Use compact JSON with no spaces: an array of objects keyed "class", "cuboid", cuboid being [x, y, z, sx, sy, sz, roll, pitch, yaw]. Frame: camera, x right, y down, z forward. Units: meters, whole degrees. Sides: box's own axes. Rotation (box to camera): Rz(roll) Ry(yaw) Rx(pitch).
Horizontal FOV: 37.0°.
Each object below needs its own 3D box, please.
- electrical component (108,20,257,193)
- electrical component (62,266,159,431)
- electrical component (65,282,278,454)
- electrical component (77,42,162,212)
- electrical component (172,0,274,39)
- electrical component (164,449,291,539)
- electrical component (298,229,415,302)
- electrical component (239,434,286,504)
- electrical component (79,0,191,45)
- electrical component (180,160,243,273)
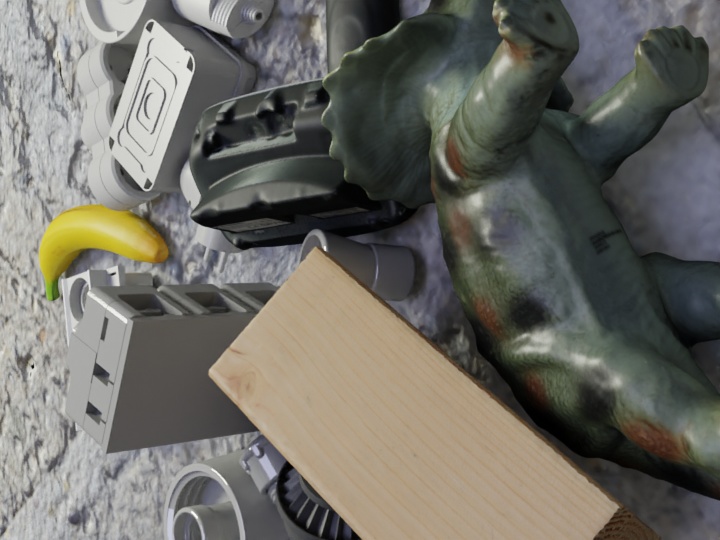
[{"class":"electrical component","cuboid":[-0.133,-0.119,0.801,0.078,0.057,0.113,44,121,37]},{"class":"electrical component","cuboid":[-0.195,0.063,0.863,0.079,0.063,0.121,-15,80,45]},{"class":"electrical component","cuboid":[-0.111,0.059,0.712,0.062,0.150,0.089,28,110,41]},{"class":"electrical component","cuboid":[-0.202,-0.115,0.878,0.074,0.052,0.138,-17,78,45]},{"class":"electrical component","cuboid":[-0.096,-0.191,0.772,0.081,0.043,0.043,31,112,41]},{"class":"electrical component","cuboid":[-0.098,0.184,0.764,0.108,0.060,0.108,0,90,46]},{"class":"electrical component","cuboid":[0.000,0.000,0.656,0.044,0.065,0.044,-22,65,62]},{"class":"electrical component","cuboid":[-0.049,0.139,0.725,0.048,0.048,0.062,-48,65,35]},{"class":"electrical component","cuboid":[-0.164,-0.225,0.830,0.108,0.060,0.108,0,91,46]},{"class":"electrical component","cuboid":[-0.096,-0.038,0.772,0.077,0.043,0.079,35,114,41]}]
